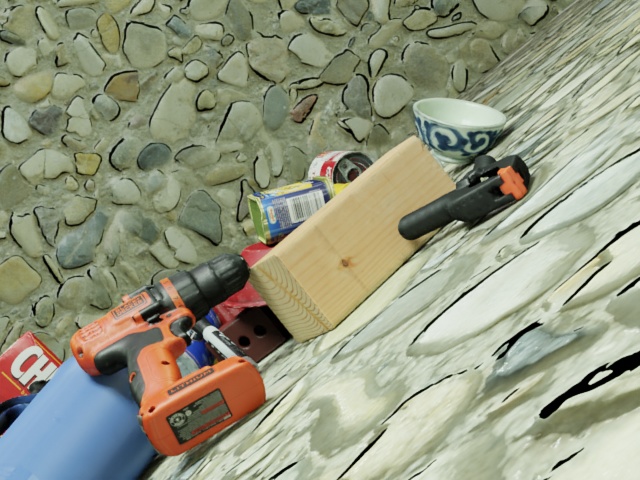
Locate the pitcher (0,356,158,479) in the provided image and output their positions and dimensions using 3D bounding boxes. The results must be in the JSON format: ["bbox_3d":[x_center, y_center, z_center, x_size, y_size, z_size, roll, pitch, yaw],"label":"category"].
[{"bbox_3d":[-0.246,0.207,0.963,0.149,0.145,0.242,-39,6,23],"label":"pitcher"}]

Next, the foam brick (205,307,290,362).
[{"bbox_3d":[-0.078,0.106,1.169,0.078,0.053,0.051,-38,4,13],"label":"foam brick"}]

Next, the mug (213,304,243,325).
[{"bbox_3d":[-0.087,0.084,1.286,0.117,0.081,0.093,-37,4,31],"label":"mug"}]

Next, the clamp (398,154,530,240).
[{"bbox_3d":[0.147,-0.050,0.970,0.120,0.039,0.172,-46,12,-21],"label":"clamp"}]

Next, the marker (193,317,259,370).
[{"bbox_3d":[-0.101,0.110,1.115,0.020,0.020,0.121,-40,38,-13],"label":"marker"}]

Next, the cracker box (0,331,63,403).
[{"bbox_3d":[-0.343,0.233,1.188,0.072,0.164,0.213,-34,13,50],"label":"cracker box"}]

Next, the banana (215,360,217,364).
[{"bbox_3d":[-0.163,0.180,1.271,0.070,0.037,0.197,-11,20,28],"label":"banana"}]

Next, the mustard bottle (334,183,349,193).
[{"bbox_3d":[0.001,-0.022,1.344,0.096,0.058,0.192,-40,4,-42],"label":"mustard bottle"}]

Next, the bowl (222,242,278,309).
[{"bbox_3d":[-0.033,0.028,1.157,0.162,0.055,0.162,-11,7,1],"label":"bowl"}]

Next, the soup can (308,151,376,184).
[{"bbox_3d":[0.031,-0.085,1.425,0.068,0.068,0.102,-40,16,-12],"label":"soup can"}]

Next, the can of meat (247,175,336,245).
[{"bbox_3d":[-0.029,-0.032,1.161,0.084,0.057,0.102,-14,7,-9],"label":"can of meat"}]

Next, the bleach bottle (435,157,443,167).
[{"bbox_3d":[0.088,-0.063,1.460,0.251,0.068,0.102,-30,22,56],"label":"bleach bottle"}]

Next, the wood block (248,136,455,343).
[{"bbox_3d":[0.037,-0.002,1.062,0.205,0.091,0.090,-41,4,-27],"label":"wood block"}]

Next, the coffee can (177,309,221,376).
[{"bbox_3d":[-0.168,0.132,1.186,0.103,0.102,0.140,-38,13,16],"label":"coffee can"}]

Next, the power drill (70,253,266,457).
[{"bbox_3d":[-0.118,0.096,0.953,0.184,0.057,0.188,-31,34,-11],"label":"power drill"}]
